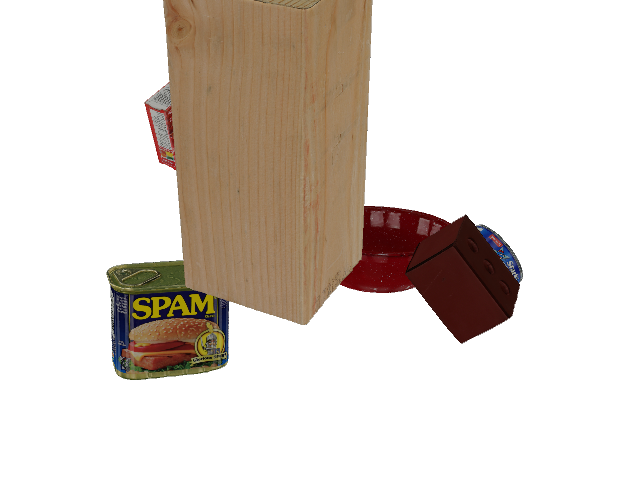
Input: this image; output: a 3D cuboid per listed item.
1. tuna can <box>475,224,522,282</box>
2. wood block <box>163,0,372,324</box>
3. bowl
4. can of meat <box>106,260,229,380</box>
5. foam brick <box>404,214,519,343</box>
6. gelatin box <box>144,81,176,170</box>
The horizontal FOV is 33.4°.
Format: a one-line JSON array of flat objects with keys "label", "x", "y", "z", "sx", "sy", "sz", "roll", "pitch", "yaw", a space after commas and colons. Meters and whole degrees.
[{"label": "tuna can", "x": 0.201, "y": 0.025, "z": 1.282, "sx": 0.033, "sy": 0.086, "sz": 0.086, "roll": -36, "pitch": 10, "yaw": -14}, {"label": "wood block", "x": -0.028, "y": -0.065, "z": 0.644, "sx": 0.091, "sy": 0.206, "sz": 0.090, "roll": 16, "pitch": 37, "yaw": 22}, {"label": "bowl", "x": 0.058, "y": 0.012, "z": 1.086, "sx": 0.162, "sy": 0.055, "sz": 0.162, "roll": 2, "pitch": 18, "yaw": -1}, {"label": "can of meat", "x": -0.126, "y": 0.066, "z": 0.895, "sx": 0.102, "sy": 0.084, "sz": 0.057, "roll": -4, "pitch": 20, "yaw": -17}, {"label": "foam brick", "x": 0.114, "y": 0.031, "z": 0.847, "sx": 0.051, "sy": 0.078, "sz": 0.053, "roll": -32, "pitch": 14, "yaw": 30}, {"label": "gelatin box", "x": -0.122, "y": -0.121, "z": 1.012, "sx": 0.030, "sy": 0.073, "sz": 0.089, "roll": 24, "pitch": 52, "yaw": 27}]
